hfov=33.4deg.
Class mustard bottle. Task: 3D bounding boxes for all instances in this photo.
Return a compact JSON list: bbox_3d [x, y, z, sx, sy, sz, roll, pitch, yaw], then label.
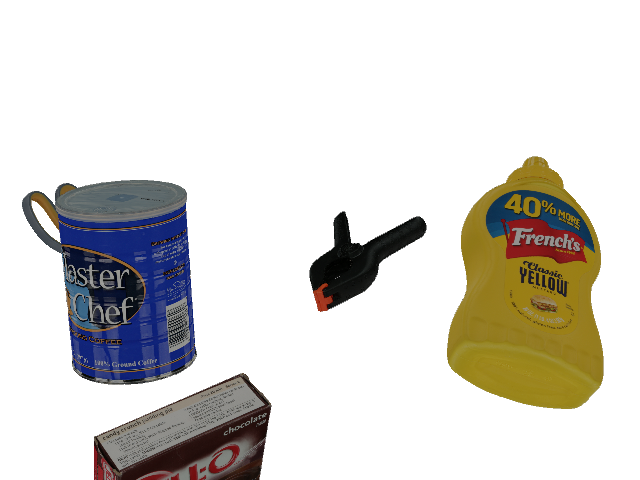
[{"bbox_3d":[0.142,0.015,0.720,0.096,0.191,0.058,17,-41,-5],"label":"mustard bottle"}]

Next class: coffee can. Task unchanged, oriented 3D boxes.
[{"bbox_3d":[-0.155,0.031,0.860,0.103,0.140,0.103,-2,17,0],"label":"coffee can"}]

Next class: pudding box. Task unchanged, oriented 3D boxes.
[{"bbox_3d":[-0.090,0.144,0.689,0.113,0.090,0.039,-22,51,-32],"label":"pudding box"}]

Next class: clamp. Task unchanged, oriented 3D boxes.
[{"bbox_3d":[0.048,0.019,1.224,0.120,0.039,0.171,-6,35,29],"label":"clamp"}]

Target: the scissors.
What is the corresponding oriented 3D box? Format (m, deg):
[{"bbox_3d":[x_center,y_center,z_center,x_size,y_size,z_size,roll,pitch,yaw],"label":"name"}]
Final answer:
[{"bbox_3d":[-0.237,0.020,1.134,0.016,0.201,0.096,-27,23,30],"label":"scissors"}]
